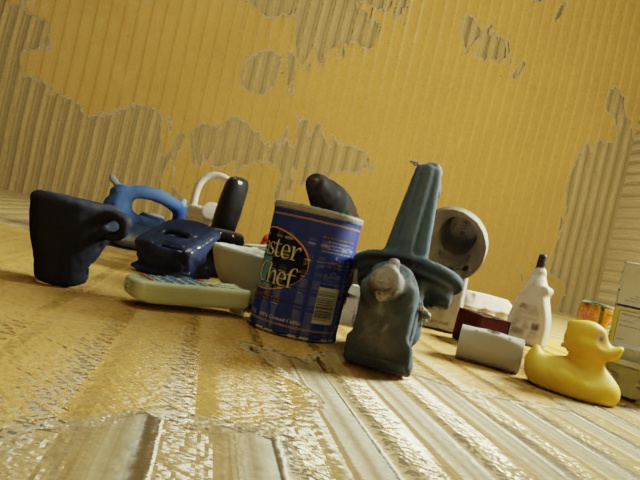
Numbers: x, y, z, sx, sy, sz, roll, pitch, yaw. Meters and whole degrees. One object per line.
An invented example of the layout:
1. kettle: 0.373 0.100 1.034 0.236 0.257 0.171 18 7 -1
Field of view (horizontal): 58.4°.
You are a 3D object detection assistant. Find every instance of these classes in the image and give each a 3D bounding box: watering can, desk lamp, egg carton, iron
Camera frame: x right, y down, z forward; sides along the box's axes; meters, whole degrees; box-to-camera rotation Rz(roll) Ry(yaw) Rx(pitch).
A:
1. watering can: -0.220 -0.042 1.165 0.101 0.194 0.172 13 0 -32
2. desk lamp: 0.227 0.051 1.001 0.117 0.213 0.204 13 0 20
3. egg carton: 0.343 0.150 1.252 0.151 0.069 0.107 13 0 -25
4. iron: -0.355 -0.046 1.236 0.259 0.141 0.118 13 0 -39

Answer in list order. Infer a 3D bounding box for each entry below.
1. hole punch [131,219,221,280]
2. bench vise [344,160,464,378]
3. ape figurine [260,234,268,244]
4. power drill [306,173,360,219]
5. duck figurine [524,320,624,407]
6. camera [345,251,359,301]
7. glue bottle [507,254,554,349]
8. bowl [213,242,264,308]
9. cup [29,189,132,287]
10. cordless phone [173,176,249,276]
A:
1. hole punch: -0.219 0.012 0.882 0.108 0.091 0.101 13 0 19
2. bench vise: 0.099 0.020 0.581 0.121 0.220 0.207 13 0 -2
3. ape figurine: -0.128 0.030 1.332 0.077 0.092 0.076 13 0 16
4. power drill: 0.009 0.004 0.991 0.075 0.208 0.230 13 0 18
5. duck figurine: 0.291 0.132 0.651 0.104 0.086 0.078 13 0 26
6. camera: 0.087 0.076 1.111 0.142 0.101 0.137 13 0 25
7. glue bottle: 0.402 0.111 1.075 0.077 0.173 0.037 13 0 43
8. bowl: -0.069 0.055 0.770 0.167 0.075 0.167 13 0 0
9. cup: -0.253 0.004 0.603 0.117 0.095 0.092 13 0 20
10. cordless phone: -0.195 -0.031 1.022 0.093 0.185 0.148 13 0 30
